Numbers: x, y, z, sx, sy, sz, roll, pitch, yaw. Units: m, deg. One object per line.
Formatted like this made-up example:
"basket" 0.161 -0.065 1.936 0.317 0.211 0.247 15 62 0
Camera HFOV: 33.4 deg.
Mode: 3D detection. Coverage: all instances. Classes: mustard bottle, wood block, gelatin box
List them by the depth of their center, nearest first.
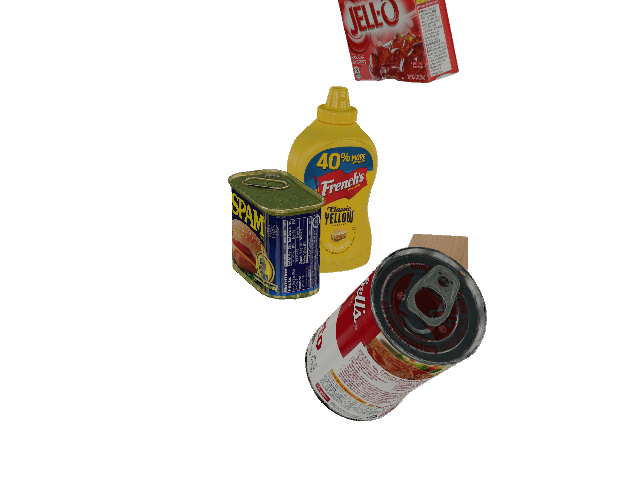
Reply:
"gelatin box" 0.048 -0.145 0.714 0.030 0.073 0.089 -23 20 -27
"mustard bottle" 0.012 -0.064 1.106 0.096 0.192 0.058 -5 21 -24
"wood block" 0.168 0.068 1.629 0.091 0.090 0.206 4 22 14

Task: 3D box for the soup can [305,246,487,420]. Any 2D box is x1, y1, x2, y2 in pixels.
"soup can" 0.040 0.055 0.602 0.068 0.068 0.102 0 -26 -24

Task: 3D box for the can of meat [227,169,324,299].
"can of meat" -0.039 -0.006 0.912 0.057 0.084 0.102 -10 25 -25
